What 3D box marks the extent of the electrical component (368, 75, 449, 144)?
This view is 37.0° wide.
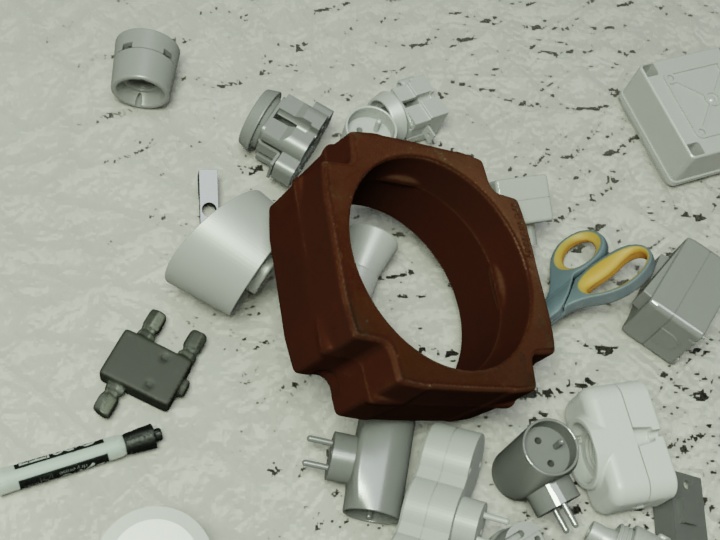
[{"bbox_3d":[0.040,-0.139,0.954,0.055,0.048,0.066,-22,70,-29],"label":"electrical component"}]

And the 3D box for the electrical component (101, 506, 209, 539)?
[{"bbox_3d":[-0.142,0.207,0.738,0.080,0.051,0.080,5,63,-10],"label":"electrical component"}]

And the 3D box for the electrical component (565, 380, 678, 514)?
[{"bbox_3d":[0.200,0.139,0.843,0.059,0.053,0.095,-6,65,-15],"label":"electrical component"}]

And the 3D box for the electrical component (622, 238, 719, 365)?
[{"bbox_3d":[0.272,0.019,0.914,0.061,0.061,0.096,35,62,6],"label":"electrical component"}]

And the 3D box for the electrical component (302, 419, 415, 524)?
[{"bbox_3d":[-0.003,0.143,0.803,0.079,0.044,0.077,13,65,-5],"label":"electrical component"}]

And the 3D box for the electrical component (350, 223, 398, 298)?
[{"bbox_3d":[0.000,0.000,0.879,0.044,0.044,0.065,23,66,0],"label":"electrical component"}]

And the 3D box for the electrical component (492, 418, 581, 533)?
[{"bbox_3d":[0.139,0.159,0.807,0.043,0.077,0.079,-21,70,-21],"label":"electrical component"}]

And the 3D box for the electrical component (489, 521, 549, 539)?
[{"bbox_3d":[0.117,0.208,0.796,0.040,0.046,0.040,5,63,-9],"label":"electrical component"}]

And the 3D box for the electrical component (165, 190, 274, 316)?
[{"bbox_3d":[-0.097,-0.014,0.833,0.064,0.099,0.099,35,62,0],"label":"electrical component"}]

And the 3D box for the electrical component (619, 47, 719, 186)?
[{"bbox_3d":[0.318,-0.145,1.009,0.109,0.056,0.108,-16,68,-19],"label":"electrical component"}]

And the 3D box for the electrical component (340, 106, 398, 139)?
[{"bbox_3d":[0.016,-0.087,0.904,0.079,0.077,0.043,41,63,9],"label":"electrical component"}]

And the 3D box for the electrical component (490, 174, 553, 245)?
[{"bbox_3d":[0.130,-0.037,0.914,0.047,0.066,0.076,-8,90,-16],"label":"electrical component"}]

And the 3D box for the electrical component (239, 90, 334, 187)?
[{"bbox_3d":[-0.066,-0.117,0.913,0.057,0.058,0.078,30,62,0],"label":"electrical component"}]

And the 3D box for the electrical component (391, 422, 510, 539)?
[{"bbox_3d":[0.071,0.182,0.783,0.074,0.052,0.138,12,60,17],"label":"electrical component"}]

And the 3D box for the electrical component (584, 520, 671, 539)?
[{"bbox_3d":[0.201,0.212,0.814,0.062,0.048,0.048,27,61,10],"label":"electrical component"}]

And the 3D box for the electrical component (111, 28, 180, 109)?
[{"bbox_3d":[-0.184,-0.170,0.917,0.055,0.055,0.047,8,66,-8],"label":"electrical component"}]
